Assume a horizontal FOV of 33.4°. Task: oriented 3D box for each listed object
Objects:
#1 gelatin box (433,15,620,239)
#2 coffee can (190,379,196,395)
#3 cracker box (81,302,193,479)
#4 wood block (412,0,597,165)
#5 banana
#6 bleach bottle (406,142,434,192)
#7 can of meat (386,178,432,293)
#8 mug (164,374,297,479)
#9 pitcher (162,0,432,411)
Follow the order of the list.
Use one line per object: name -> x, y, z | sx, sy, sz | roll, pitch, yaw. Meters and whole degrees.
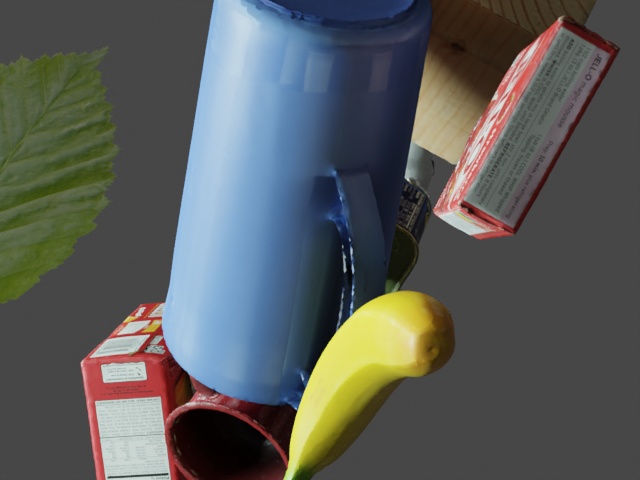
gelatin box -> 0.085, -0.045, 0.456 | 0.089, 0.030, 0.073 | -61, 1, -1
coffee can -> -0.039, 0.088, 0.838 | 0.103, 0.103, 0.140 | -61, 1, 11
cracker box -> -0.120, 0.170, 0.849 | 0.164, 0.072, 0.214 | -63, -32, -78
wood block -> 0.093, -0.129, 0.649 | 0.090, 0.091, 0.206 | -62, 2, -15
banana -> 0.023, 0.065, 0.486 | 0.198, 0.037, 0.069 | 118, 161, -54
bleach bottle -> 0.067, -0.123, 0.866 | 0.103, 0.068, 0.251 | -161, 78, -76
can of meat -> 0.033, 0.011, 0.748 | 0.102, 0.057, 0.083 | -60, -1, 28
mug -> -0.047, 0.105, 0.691 | 0.093, 0.117, 0.081 | -14, 26, 35
pitcher -> -0.009, -0.027, 0.587 | 0.144, 0.149, 0.243 | -53, -20, -49
